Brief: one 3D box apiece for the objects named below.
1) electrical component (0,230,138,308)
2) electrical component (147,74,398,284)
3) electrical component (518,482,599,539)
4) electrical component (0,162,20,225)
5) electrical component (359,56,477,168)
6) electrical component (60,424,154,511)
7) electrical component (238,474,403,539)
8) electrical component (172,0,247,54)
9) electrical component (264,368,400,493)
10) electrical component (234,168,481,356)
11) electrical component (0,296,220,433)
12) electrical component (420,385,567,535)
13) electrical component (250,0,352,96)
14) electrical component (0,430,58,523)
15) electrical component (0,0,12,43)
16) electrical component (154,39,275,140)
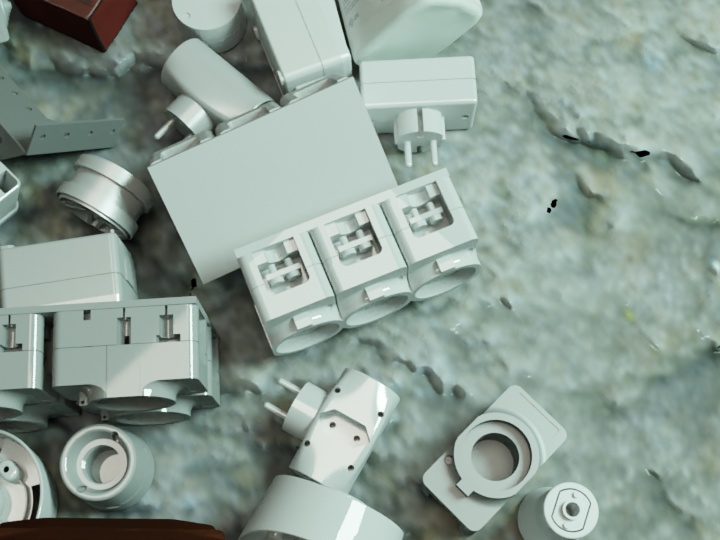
[{"bbox_3d":[-0.206,0.017,0.744,0.096,0.061,0.061,-9,73,-2],"label":"electrical component"},{"bbox_3d":[-0.061,-0.067,0.752,0.150,0.061,0.089,-25,107,-4],"label":"electrical component"},{"bbox_3d":[0.129,0.158,0.691,0.044,0.065,0.044,1,71,-3],"label":"electrical component"},{"bbox_3d":[-0.313,-0.056,0.746,0.109,0.056,0.108,45,61,-2],"label":"electrical component"},{"bbox_3d":[0.043,-0.110,0.787,0.083,0.047,0.075,-3,73,0],"label":"electrical component"},{"bbox_3d":[-0.169,0.130,0.715,0.055,0.047,0.055,0,73,1],"label":"electrical component"},{"bbox_3d":[-0.024,0.172,0.676,0.099,0.099,0.064,22,68,7],"label":"electrical component"},{"bbox_3d":[-0.126,-0.241,0.816,0.052,0.073,0.138,-14,73,-3],"label":"electrical component"},{"bbox_3d":[-0.026,0.101,0.724,0.079,0.043,0.077,28,75,9],"label":"electrical component"},{"bbox_3d":[0.000,0.000,0.731,0.150,0.089,0.061,-22,74,-6],"label":"electrical component"},{"bbox_3d":[-0.192,0.066,0.705,0.186,0.105,0.060,-4,73,0],"label":"electrical component"},{"bbox_3d":[0.087,0.125,0.708,0.089,0.055,0.050,-43,77,-11],"label":"electrical component"},{"bbox_3d":[-0.038,-0.164,0.797,0.061,0.061,0.096,-20,74,-5],"label":"electrical component"},{"bbox_3d":[-0.248,0.153,0.700,0.099,0.064,0.099,0,73,1],"label":"electrical component"},{"bbox_3d":[-0.315,-0.200,0.798,0.100,0.048,0.099,-18,48,-18],"label":"electrical component"},{"bbox_3d":[-0.117,-0.118,0.793,0.077,0.044,0.079,40,77,12],"label":"electrical component"}]
